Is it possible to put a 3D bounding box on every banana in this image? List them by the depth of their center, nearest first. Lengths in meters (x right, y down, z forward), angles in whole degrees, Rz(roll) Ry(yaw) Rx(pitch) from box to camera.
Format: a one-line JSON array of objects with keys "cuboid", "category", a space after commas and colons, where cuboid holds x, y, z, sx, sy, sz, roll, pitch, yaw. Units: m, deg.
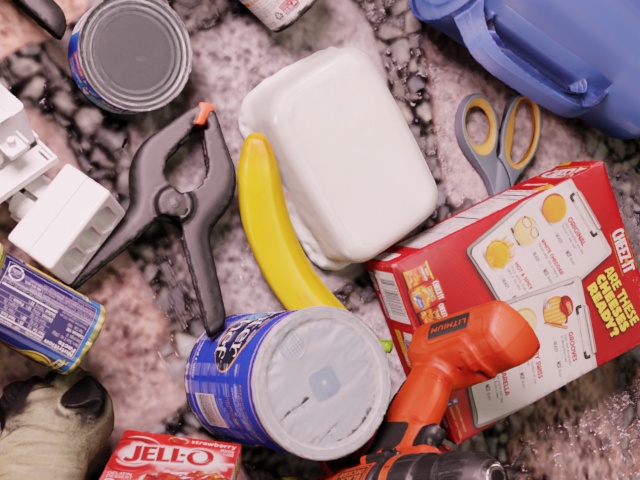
[{"cuboid": [-0.018, 0.012, 0.825, 0.198, 0.070, 0.037, 57, 27, -9], "category": "banana"}]

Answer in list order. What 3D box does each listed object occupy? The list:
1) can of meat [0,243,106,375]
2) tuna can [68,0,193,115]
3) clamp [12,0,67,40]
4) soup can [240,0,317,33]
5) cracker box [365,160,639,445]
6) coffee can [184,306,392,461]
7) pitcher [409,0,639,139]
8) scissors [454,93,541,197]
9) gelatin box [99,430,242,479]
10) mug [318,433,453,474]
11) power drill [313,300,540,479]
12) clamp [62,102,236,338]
[{"cuboid": [-0.200, 0.046, 0.709, 0.083, 0.102, 0.057, 33, 75, -26], "category": "can of meat"}, {"cuboid": [-0.138, -0.134, 0.776, 0.086, 0.034, 0.086, 0, 91, -28], "category": "tuna can"}, {"cuboid": [-0.259, -0.217, 0.707, 0.164, 0.036, 0.210, -6, 91, -18], "category": "clamp"}, {"cuboid": [-0.048, -0.215, 0.803, 0.102, 0.069, 0.068, 41, 73, -22], "category": "soup can"}, {"cuboid": [0.162, 0.048, 0.901, 0.213, 0.072, 0.164, -25, 103, -18], "category": "cracker box"}, {"cuboid": [-0.027, 0.101, 0.771, 0.102, 0.141, 0.103, 3, 83, -26], "category": "coffee can"}, {"cuboid": [0.202, -0.176, 0.899, 0.242, 0.145, 0.149, 29, 93, -28], "category": "pitcher"}, {"cuboid": [0.143, -0.040, 0.934, 0.096, 0.016, 0.202, 21, 81, -25], "category": "scissors"}, {"cuboid": [-0.105, 0.168, 0.747, 0.089, 0.073, 0.030, 7, 113, 5], "category": "gelatin box"}, {"cuboid": [0.050, 0.184, 0.852, 0.117, 0.093, 0.081, 33, 80, -6], "category": "mug"}, {"cuboid": [0.082, 0.125, 0.734, 0.057, 0.185, 0.187, 51, 50, -13], "category": "power drill"}, {"cuboid": [-0.119, -0.021, 0.783, 0.120, 0.039, 0.171, 11, 77, -16], "category": "clamp"}]
